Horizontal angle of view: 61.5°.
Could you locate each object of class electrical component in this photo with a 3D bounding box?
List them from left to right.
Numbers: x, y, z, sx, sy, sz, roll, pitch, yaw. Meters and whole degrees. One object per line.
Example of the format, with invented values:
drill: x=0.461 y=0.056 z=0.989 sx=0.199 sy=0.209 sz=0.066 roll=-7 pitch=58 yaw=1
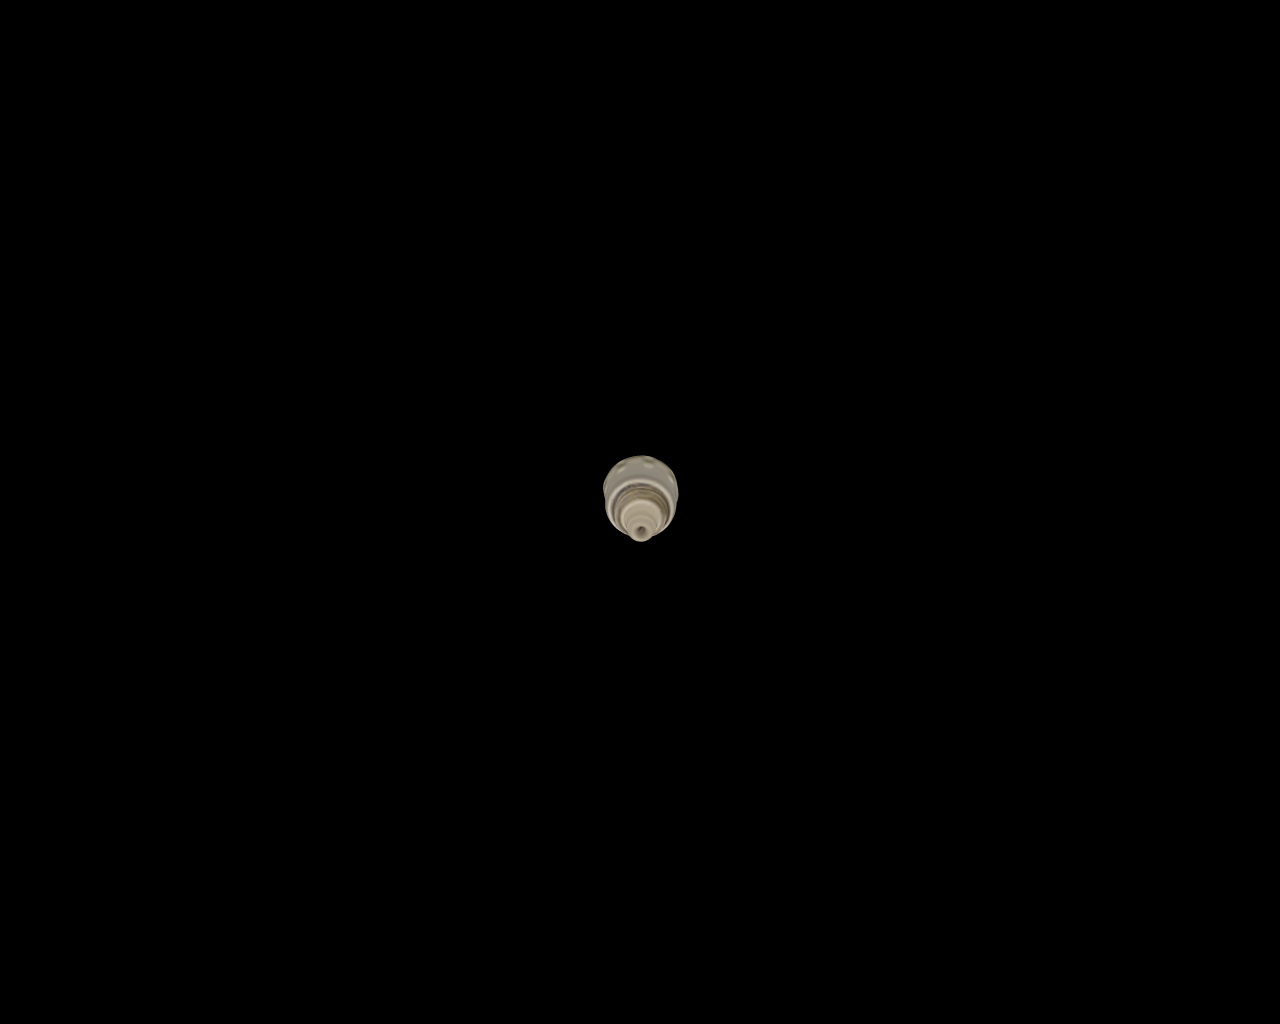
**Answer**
electrical component: x=0.001 y=-0.003 z=0.650 sx=0.048 sy=0.048 sz=0.062 roll=0 pitch=29 yaw=0
